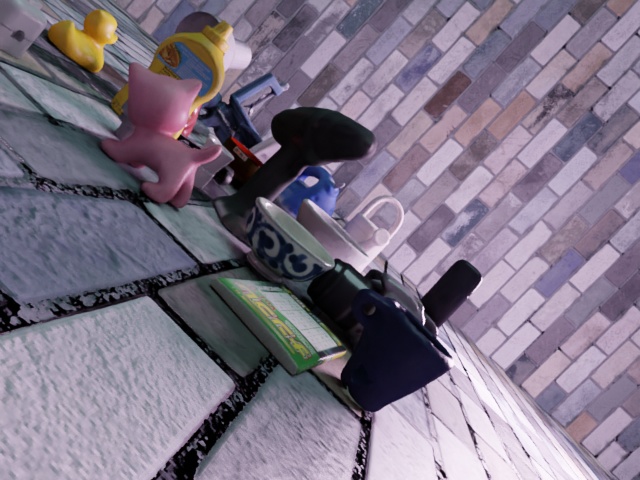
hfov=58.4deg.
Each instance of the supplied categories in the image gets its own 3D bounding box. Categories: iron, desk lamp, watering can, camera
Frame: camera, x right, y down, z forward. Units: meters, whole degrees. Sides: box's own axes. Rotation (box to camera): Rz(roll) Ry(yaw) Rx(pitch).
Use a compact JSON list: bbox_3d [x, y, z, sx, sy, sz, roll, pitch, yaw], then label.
[{"bbox_3d":[-0.037,-0.120,1.307,0.119,0.141,0.257,39,7,-36],"label":"iron"},{"bbox_3d":[-0.237,-0.339,1.165,0.118,0.213,0.203,44,6,9],"label":"desk lamp"},{"bbox_3d":[0.112,-0.013,1.283,0.101,0.194,0.172,39,7,-36],"label":"watering can"},{"bbox_3d":[0.058,0.079,0.740,0.137,0.100,0.143,43,6,-5],"label":"camera"}]

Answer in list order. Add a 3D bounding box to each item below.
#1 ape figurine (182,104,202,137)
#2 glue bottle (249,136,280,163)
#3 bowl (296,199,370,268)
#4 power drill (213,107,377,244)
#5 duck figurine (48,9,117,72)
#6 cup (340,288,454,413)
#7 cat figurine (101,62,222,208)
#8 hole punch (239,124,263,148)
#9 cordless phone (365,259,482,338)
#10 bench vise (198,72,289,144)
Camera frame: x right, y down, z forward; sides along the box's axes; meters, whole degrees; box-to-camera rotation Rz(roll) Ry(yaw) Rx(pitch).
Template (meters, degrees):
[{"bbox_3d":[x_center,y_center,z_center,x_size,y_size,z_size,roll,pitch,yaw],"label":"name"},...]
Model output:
[{"bbox_3d":[-0.222,-0.203,0.903,0.076,0.092,0.077,37,8,-45],"label":"ape figurine"},{"bbox_3d":[-0.099,-0.183,1.175,0.078,0.173,0.037,40,7,-32],"label":"glue bottle"},{"bbox_3d":[0.010,0.004,1.071,0.167,0.074,0.167,43,6,-5],"label":"bowl"},{"bbox_3d":[-0.040,-0.090,0.755,0.076,0.208,0.229,39,7,-33],"label":"power drill"},{"bbox_3d":[-0.345,-0.309,0.858,0.077,0.086,0.105,44,6,10],"label":"duck figurine"},{"bbox_3d":[0.056,0.110,0.548,0.118,0.095,0.091,41,6,-18],"label":"cup"},{"bbox_3d":[-0.159,-0.116,0.593,0.128,0.117,0.067,44,6,6],"label":"cat figurine"},{"bbox_3d":[-0.150,-0.186,1.261,0.108,0.091,0.101,47,7,35],"label":"hole punch"},{"bbox_3d":[0.145,0.082,0.884,0.147,0.185,0.094,45,6,13],"label":"cordless phone"},{"bbox_3d":[-0.186,-0.318,1.319,0.208,0.219,0.121,37,8,-45],"label":"bench vise"}]
